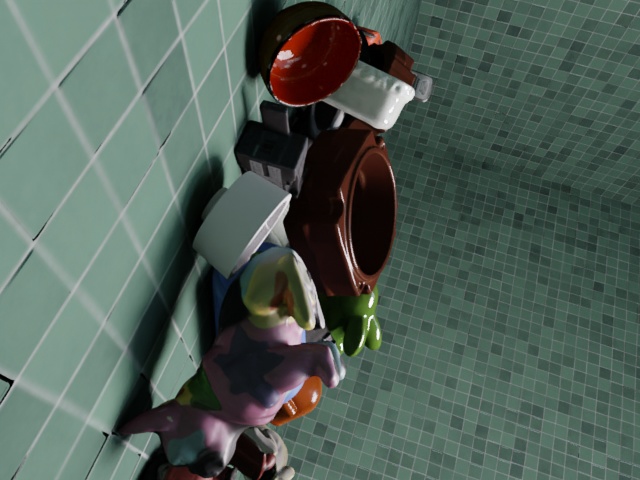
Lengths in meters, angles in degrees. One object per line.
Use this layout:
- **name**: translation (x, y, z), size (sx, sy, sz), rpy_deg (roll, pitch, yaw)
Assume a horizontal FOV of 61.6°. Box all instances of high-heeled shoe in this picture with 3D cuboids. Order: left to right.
- **high-heeled shoe**: translation (0.014, -0.214, 0.833), size (0.145, 0.086, 0.249), rpy_deg (102, 14, -51)

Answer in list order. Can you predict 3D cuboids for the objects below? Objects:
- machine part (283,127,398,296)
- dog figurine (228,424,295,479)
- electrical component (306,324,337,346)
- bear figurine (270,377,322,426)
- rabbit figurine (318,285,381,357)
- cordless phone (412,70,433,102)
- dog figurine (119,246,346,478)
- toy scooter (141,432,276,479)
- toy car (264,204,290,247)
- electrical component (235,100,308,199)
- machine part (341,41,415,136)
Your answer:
- **machine part**: translation (0.040, -0.038, 0.749), size (0.201, 0.087, 0.201), rpy_deg (-62, 146, -40)
- **dog figurine**: translation (-0.106, 0.341, 0.918), size (0.121, 0.172, 0.190), rpy_deg (-62, 167, 6)
- **electrical component**: translation (-0.045, 0.160, 0.913), size (0.058, 0.114, 0.134), rpy_deg (-33, -170, -39)
- **bear figurine**: translation (-0.092, 0.261, 1.020), size (0.132, 0.195, 0.120), rpy_deg (-24, -140, 38)
- **rabbit figurine**: translation (0.038, 0.127, 0.939), size (0.121, 0.159, 0.170), rpy_deg (-6, 151, -45)
- **cordless phone**: translation (0.099, -0.254, 0.958), size (0.088, 0.184, 0.146), rpy_deg (77, 30, -85)
- **dog figurine**: translation (-0.094, 0.125, 0.541), size (0.108, 0.219, 0.191), rpy_deg (63, 6, -84)
- **toy scooter**: translation (-0.133, 0.286, 0.675), size (0.184, 0.135, 0.075), rpy_deg (-56, 164, -63)
- **toy car**: translation (-0.038, 0.004, 0.775), size (0.073, 0.056, 0.201), rpy_deg (-55, 138, -16)
- **electrical component**: translation (-0.052, -0.099, 0.602), size (0.119, 0.075, 0.048), rpy_deg (101, 8, -70)
- **machine part**: translation (0.074, -0.224, 0.842), size (0.179, 0.056, 0.179), rpy_deg (-43, -148, 36)
